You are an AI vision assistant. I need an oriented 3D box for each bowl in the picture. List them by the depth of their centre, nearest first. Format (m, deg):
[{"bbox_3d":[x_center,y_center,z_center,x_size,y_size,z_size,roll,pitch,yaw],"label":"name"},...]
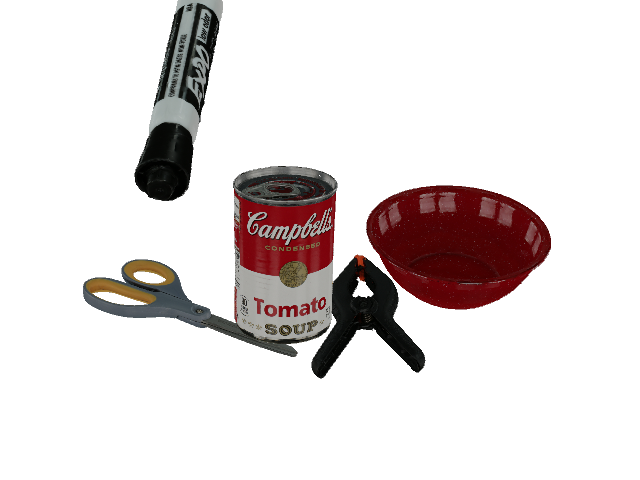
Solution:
[{"bbox_3d":[0.119,0.013,0.948,0.162,0.055,0.162,1,33,-1],"label":"bowl"}]

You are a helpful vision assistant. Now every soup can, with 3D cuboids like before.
[{"bbox_3d":[-0.025,0.009,0.711,0.068,0.102,0.068,1,23,-1],"label":"soup can"}]

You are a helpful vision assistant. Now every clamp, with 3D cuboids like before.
[{"bbox_3d":[0.059,0.086,1.185,0.120,0.171,0.039,6,-43,3],"label":"clamp"}]

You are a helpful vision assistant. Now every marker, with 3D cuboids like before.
[{"bbox_3d":[-0.052,-0.058,0.400,0.020,0.020,0.121,0,43,2],"label":"marker"}]

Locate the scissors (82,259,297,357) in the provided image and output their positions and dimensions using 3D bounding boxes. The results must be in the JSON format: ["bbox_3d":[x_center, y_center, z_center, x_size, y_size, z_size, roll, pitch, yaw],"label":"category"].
[{"bbox_3d":[-0.109,0.056,0.948,0.202,0.016,0.096,12,29,7],"label":"scissors"}]
